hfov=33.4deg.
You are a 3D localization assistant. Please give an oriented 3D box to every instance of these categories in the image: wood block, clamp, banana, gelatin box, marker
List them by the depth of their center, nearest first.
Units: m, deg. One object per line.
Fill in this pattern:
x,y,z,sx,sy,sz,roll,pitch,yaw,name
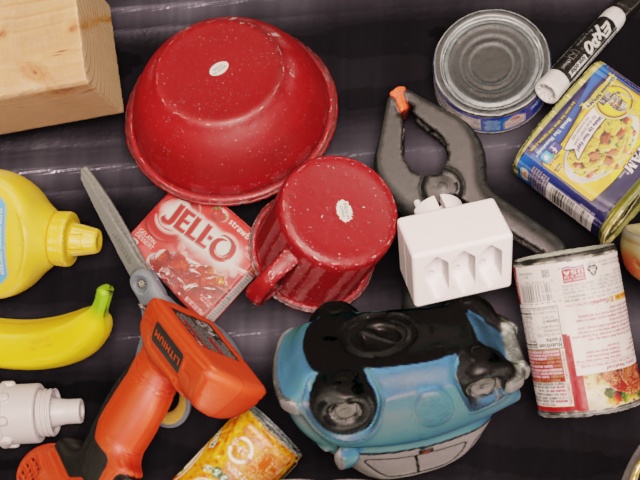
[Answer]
0.080,-0.024,0.753,0.120,0.039,0.171,-31,74,-6,clamp
0.193,-0.141,0.755,0.020,0.020,0.121,36,66,16,marker
-0.228,0.063,0.775,0.198,0.037,0.069,-4,112,16,banana
-0.089,0.006,0.779,0.089,0.030,0.073,42,86,17,gelatin box
-0.261,-0.127,0.780,0.206,0.091,0.090,-10,81,5,wood block

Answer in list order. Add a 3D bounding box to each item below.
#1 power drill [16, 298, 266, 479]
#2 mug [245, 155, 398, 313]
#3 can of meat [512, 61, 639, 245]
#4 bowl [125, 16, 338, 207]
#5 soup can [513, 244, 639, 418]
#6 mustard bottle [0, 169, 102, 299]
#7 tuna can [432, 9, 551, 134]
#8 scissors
-0.116,0.145,0.680,0.188,0.057,0.185,-54,43,7,power drill
-0.005,0.001,0.719,0.117,0.082,0.093,-39,83,-23,mug
0.195,-0.060,0.733,0.084,0.057,0.102,41,85,19,can of meat
-0.069,-0.107,0.775,0.162,0.055,0.162,-2,63,4,bowl
0.166,0.058,0.688,0.068,0.068,0.102,-10,89,7,soup can
-0.256,-0.006,0.790,0.192,0.058,0.096,4,101,7,mustard bottle
0.124,-0.123,0.773,0.086,0.033,0.086,-3,75,9,tuna can
-0.131,0.050,0.762,0.202,0.016,0.096,46,108,13,scissors
